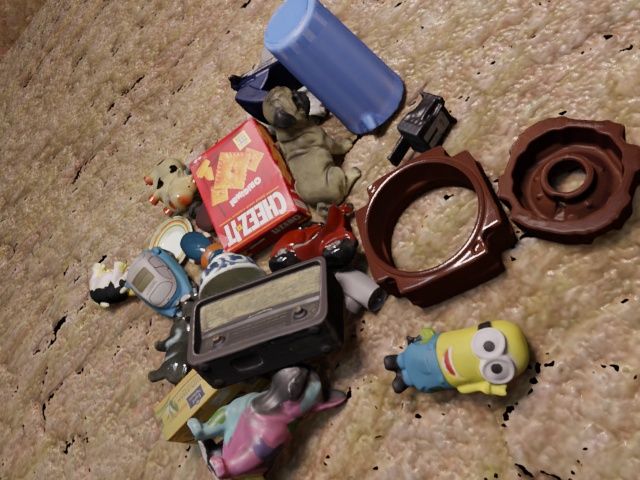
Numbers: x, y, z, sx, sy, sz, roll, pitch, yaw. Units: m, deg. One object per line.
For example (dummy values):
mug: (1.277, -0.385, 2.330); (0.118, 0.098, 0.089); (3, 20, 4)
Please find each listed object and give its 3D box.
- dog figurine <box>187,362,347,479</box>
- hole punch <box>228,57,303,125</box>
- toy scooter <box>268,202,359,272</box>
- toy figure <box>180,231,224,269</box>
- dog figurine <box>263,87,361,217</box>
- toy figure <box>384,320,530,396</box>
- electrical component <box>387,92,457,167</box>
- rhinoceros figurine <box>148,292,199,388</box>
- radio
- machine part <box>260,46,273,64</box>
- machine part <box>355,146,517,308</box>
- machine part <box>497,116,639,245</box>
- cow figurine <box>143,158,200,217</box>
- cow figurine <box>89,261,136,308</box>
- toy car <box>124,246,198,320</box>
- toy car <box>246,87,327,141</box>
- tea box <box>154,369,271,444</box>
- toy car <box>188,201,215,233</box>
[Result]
dog figurine: (-0.068, 0.276, 0.799); (0.219, 0.191, 0.109); (-27, 42, -20)
hole punch: (-0.087, -0.255, 0.985); (0.116, 0.142, 0.092); (-22, 72, 17)
toy scooter: (-0.002, -0.003, 0.897); (0.184, 0.075, 0.135); (-15, 40, 41)
toy figure: (-0.215, 0.026, 1.047); (0.155, 0.058, 0.064); (25, 116, 39)
dog figurine: (-0.031, -0.148, 0.914); (0.121, 0.190, 0.172); (-26, 57, 23)
toy figure: (0.175, 0.150, 0.691); (0.180, 0.082, 0.089); (-23, 15, 35)
electrical component: (0.160, -0.169, 0.862); (0.048, 0.074, 0.119); (32, 85, 42)
rhinoceros figurine: (-0.244, 0.177, 0.964); (0.112, 0.073, 0.190); (-47, 27, 33)
radio: (-0.080, 0.122, 0.789); (0.230, 0.073, 0.131); (-21, 38, 13)
machine part: (-0.043, -0.367, 1.105); (0.244, 0.079, 0.079); (23, 83, 40)
machine part: (0.161, -0.021, 0.782); (0.201, 0.087, 0.201); (-28, 54, 21)
machine part: (0.328, -0.078, 0.709); (0.179, 0.056, 0.179); (-15, 61, 29)
cow figurine: (-0.308, -0.118, 1.161); (0.127, 0.085, 0.195); (-46, 36, 8)
cow figurine: (-0.434, 0.099, 1.165); (0.168, 0.068, 0.098); (-4, 66, 34)
toy car: (-0.324, 0.082, 1.054); (0.162, 0.103, 0.109); (42, 95, 23)
toy car: (-0.067, -0.251, 1.079); (0.202, 0.056, 0.073); (-15, 60, 30)
tea box: (-0.176, 0.254, 0.884); (0.169, 0.098, 0.068); (-44, 50, 8)
toy car: (-0.191, -0.107, 1.101); (0.089, 0.053, 0.202); (21, 80, 25)
